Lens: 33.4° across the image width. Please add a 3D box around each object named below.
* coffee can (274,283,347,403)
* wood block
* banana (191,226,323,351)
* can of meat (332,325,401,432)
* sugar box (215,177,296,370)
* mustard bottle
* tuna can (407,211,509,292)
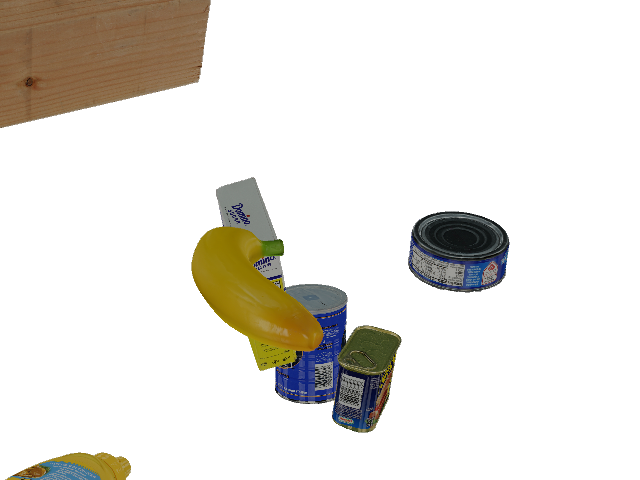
[{"bbox_3d":[-0.014,0.143,1.496,0.103,0.140,0.103,0,18,0],"label":"coffee can"},{"bbox_3d":[-0.200,-0.162,0.838,0.205,0.091,0.090,-19,50,-34],"label":"wood block"},{"bbox_3d":[-0.046,0.023,0.675,0.069,0.037,0.198,-3,18,-8],"label":"banana"},{"bbox_3d":[0.052,0.159,1.226,0.057,0.084,0.102,14,25,13],"label":"can of meat"},{"bbox_3d":[-0.061,0.035,1.020,0.048,0.093,0.176,-17,-42,-6],"label":"sugar box"},{"bbox_3d":[-0.219,0.215,0.853,0.096,0.058,0.191,7,15,28],"label":"mustard bottle"},{"bbox_3d":[0.120,0.008,0.925,0.086,0.034,0.086,2,30,-1],"label":"tuna can"}]
